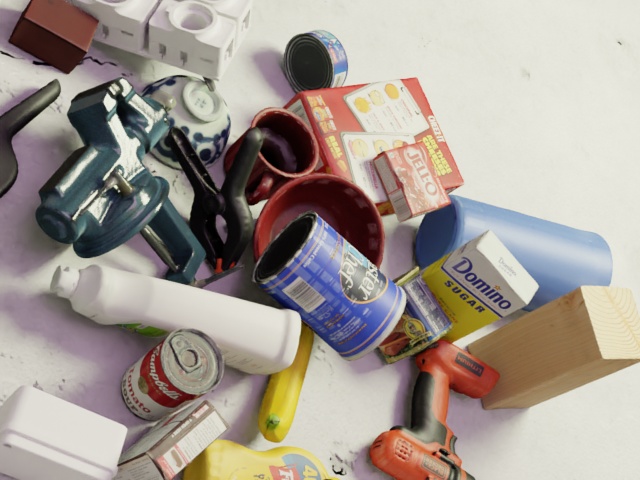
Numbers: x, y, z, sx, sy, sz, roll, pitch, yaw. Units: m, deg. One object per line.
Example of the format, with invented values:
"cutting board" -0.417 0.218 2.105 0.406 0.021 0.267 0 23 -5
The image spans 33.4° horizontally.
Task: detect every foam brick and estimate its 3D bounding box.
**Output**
"foam brick" -0.297 -0.234 1.194 0.078 0.051 0.053 28 52 -21

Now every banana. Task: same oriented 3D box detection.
"banana" -0.035 0.158 1.157 0.037 0.070 0.197 27 31 -7

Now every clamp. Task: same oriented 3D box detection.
"clamp" -0.104 -0.049 1.183 0.039 0.120 0.171 -26 107 -51
"clamp" -0.345 -0.107 1.102 0.164 0.036 0.210 8 61 -31

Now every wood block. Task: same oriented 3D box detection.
"wood block" 0.288 0.136 1.310 0.090 0.206 0.091 4 64 -34

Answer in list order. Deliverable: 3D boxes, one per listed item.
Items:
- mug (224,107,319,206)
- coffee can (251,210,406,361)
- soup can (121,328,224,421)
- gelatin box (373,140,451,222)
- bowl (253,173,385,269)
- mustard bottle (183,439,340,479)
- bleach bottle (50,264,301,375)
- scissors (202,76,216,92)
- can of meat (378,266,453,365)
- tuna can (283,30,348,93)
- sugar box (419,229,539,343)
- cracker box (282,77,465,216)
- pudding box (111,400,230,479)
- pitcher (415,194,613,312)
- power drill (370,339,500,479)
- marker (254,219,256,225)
"mug" -0.064 -0.089 1.261 0.093 0.082 0.117 28 53 -21
"coffee can" 0.010 0.051 1.171 0.140 0.103 0.102 41 49 -18
"soup can" -0.149 0.136 1.068 0.068 0.102 0.068 16 58 -28
"gelatin box" 0.114 -0.074 1.321 0.073 0.030 0.089 -18 83 -41
"bowl" -0.008 0.002 1.246 0.162 0.055 0.162 -2 95 -20
"mustard bottle" -0.046 0.261 1.103 0.191 0.058 0.096 12 73 -31
"bleach bottle" -0.151 0.075 1.099 0.250 0.103 0.068 20 67 -26
"scissors" -0.140 -0.243 1.294 0.096 0.016 0.202 0 48 -46
"can of meat" 0.098 0.091 1.269 0.057 0.102 0.084 -33 90 -43
"tuna can" -0.005 -0.227 1.373 0.033 0.086 0.086 -26 83 -43
"sugar box" 0.165 0.066 1.279 0.093 0.177 0.048 48 48 -5
"cracker box" 0.065 -0.115 1.374 0.213 0.072 0.164 -14 77 -40
"pudding box" -0.151 0.203 1.025 0.039 0.114 0.089 53 49 -3
"pitcher" 0.249 0.016 1.408 0.242 0.149 0.145 17 81 -24
"power drill" 0.158 0.227 1.268 0.184 0.057 0.187 33 52 -17
"marker" -0.057 -0.017 1.271 0.120 0.020 0.020 -1 67 -35
